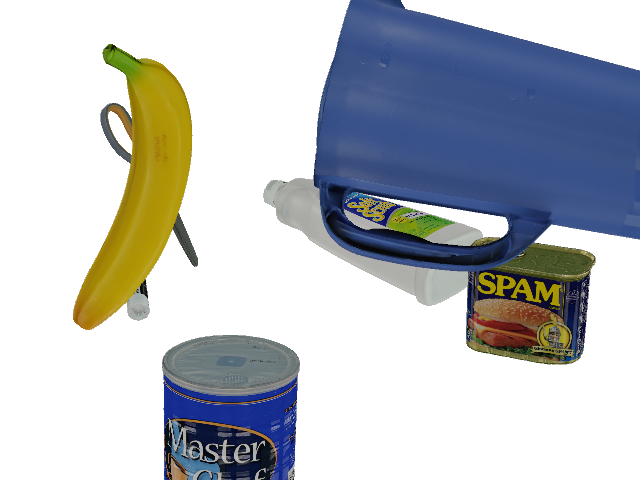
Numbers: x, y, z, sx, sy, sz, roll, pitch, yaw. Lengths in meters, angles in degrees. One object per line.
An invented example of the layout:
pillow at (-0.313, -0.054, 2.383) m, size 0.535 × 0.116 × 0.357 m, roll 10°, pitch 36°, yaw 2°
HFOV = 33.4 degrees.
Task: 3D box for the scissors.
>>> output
scissors at (-0.174, -0.076, 1.208) m, size 0.016 × 0.201 × 0.096 m, roll -20°, pitch 21°, yaw 43°

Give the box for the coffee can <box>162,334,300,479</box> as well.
coffee can at (-0.069, 0.155, 0.814) m, size 0.103 × 0.140 × 0.103 m, roll 2°, pitch 16°, yaw -1°

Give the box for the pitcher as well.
pitcher at (0.118, -0.066, 0.717) m, size 0.243 × 0.149 × 0.145 m, roll 13°, pitch 35°, yaw 4°

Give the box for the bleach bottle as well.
bleach bottle at (0.037, -0.013, 1.098) m, size 0.251 × 0.068 × 0.102 m, roll 22°, pitch 28°, yaw 35°

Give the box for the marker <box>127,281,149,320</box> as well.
marker at (-0.168, 0.028, 0.965) m, size 0.020 × 0.020 × 0.121 m, roll 0°, pitch 34°, yaw -14°

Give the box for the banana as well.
banana at (-0.116, -0.033, 0.668) m, size 0.069 × 0.198 × 0.037 m, roll -7°, pitch 33°, yaw -31°

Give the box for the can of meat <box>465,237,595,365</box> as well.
can of meat at (0.170, 0.050, 0.879) m, size 0.102 × 0.084 × 0.057 m, roll 9°, pitch 24°, yaw 24°
